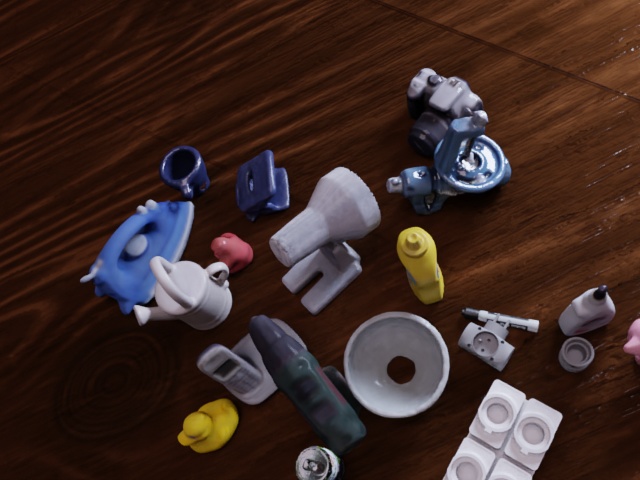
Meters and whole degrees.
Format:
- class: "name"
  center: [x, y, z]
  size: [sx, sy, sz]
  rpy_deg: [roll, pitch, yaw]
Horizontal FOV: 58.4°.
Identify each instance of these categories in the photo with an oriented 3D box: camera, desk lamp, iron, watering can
- class: "camera"
  center: [0.211, -0.237, 1.067]
  size: [0.142, 0.101, 0.137]
  rpy_deg: [35, 81, 26]
- class: "desk lamp"
  center: [0.009, 0.003, 0.961]
  size: [0.203, 0.214, 0.117]
  rpy_deg: [-45, 63, -5]
- class: "iron"
  center: [-0.351, 0.006, 1.107]
  size: [0.118, 0.142, 0.258]
  rpy_deg: [25, 77, 24]
- class: "watering can"
  center: [-0.244, 0.094, 1.009]
  size: [0.100, 0.194, 0.173]
  rpy_deg: [32, 80, 26]

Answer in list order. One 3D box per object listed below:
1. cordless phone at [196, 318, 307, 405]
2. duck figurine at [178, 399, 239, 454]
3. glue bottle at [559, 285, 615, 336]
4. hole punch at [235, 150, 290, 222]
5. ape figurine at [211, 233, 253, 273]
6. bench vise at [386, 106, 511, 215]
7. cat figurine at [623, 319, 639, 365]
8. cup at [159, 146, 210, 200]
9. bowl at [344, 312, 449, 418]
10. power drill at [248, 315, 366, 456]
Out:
- class: "cordless phone"
  center: [-0.112, 0.187, 0.935]
  size: [0.147, 0.185, 0.094]
  rpy_deg: [-45, 63, -5]
- class: "duck figurine"
  center: [-0.192, 0.310, 0.963]
  size: [0.104, 0.086, 0.077]
  rpy_deg: [-42, 63, -4]
- class: "glue bottle"
  center: [0.394, 0.097, 0.831]
  size: [0.078, 0.173, 0.037]
  rpy_deg: [-24, 63, 6]
- class: "hole punch"
  center: [-0.119, -0.106, 1.115]
  size: [0.101, 0.091, 0.108]
  rpy_deg: [-13, 65, 11]
- class: "ape figurine"
  center: [-0.173, 0.020, 1.077]
  size: [0.076, 0.092, 0.078]
  rpy_deg: [9, 71, 20]
- class: "bench vise"
  center: [0.216, -0.120, 0.949]
  size: [0.207, 0.220, 0.121]
  rpy_deg: [-32, 63, 2]
- class: "cat figurine"
  center: [0.494, 0.143, 0.813]
  size: [0.127, 0.118, 0.067]
  rpy_deg: [0, 68, 16]
- class: "cup"
  center: [-0.262, -0.120, 1.160]
  size: [0.091, 0.095, 0.117]
  rpy_deg: [-22, 63, 7]
- class: "bowl"
  center: [0.126, 0.204, 0.920]
  size: [0.167, 0.075, 0.167]
  rpy_deg: [-6, 66, 14]
- class: "power drill"
  center: [-0.010, 0.225, 0.876]
  size: [0.075, 0.209, 0.229]
  rpy_deg: [-41, 63, -3]
